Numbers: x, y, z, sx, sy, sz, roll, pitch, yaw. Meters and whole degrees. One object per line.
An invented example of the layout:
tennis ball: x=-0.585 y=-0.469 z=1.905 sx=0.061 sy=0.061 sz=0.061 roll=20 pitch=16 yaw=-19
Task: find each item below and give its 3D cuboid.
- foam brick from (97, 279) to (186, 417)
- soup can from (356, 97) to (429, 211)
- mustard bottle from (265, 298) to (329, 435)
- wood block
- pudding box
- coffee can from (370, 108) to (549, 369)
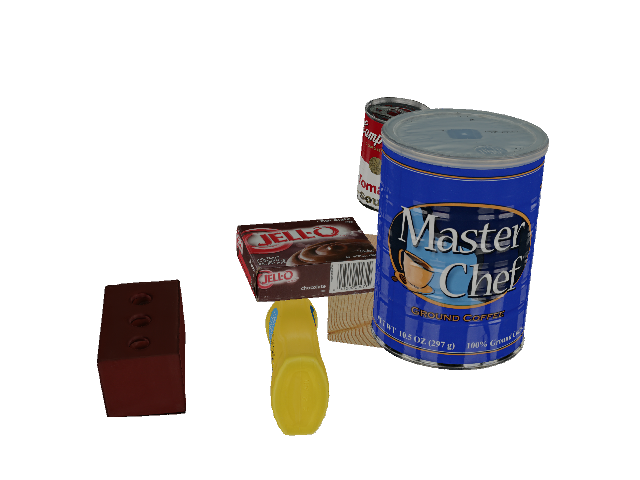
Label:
foam brick: x=-0.116 y=0.071 z=0.705 sx=0.053 sy=0.051 sz=0.078 roll=-4 pitch=37 yaw=-5
soup can: x=0.074 y=-0.087 z=1.094 sx=0.068 sy=0.102 sz=0.068 roll=4 pitch=30 yaw=-2
mustard bottle: x=-0.028 y=0.113 z=1.125 sx=0.058 sy=0.096 sz=0.191 roll=-3 pitch=26 yaw=-4
wood block: x=0.078 y=0.068 z=1.544 sx=0.091 sy=0.090 sz=0.206 roll=6 pitch=21 yaw=13
pudding box: x=-0.012 y=0.015 z=0.945 sx=0.113 sy=0.039 sz=0.090 roll=-3 pitch=26 yaw=-15
coffee can: x=0.086 y=-0.003 z=0.683 sx=0.103 sy=0.140 sz=0.103 roll=2 pitch=23 yaw=-1
